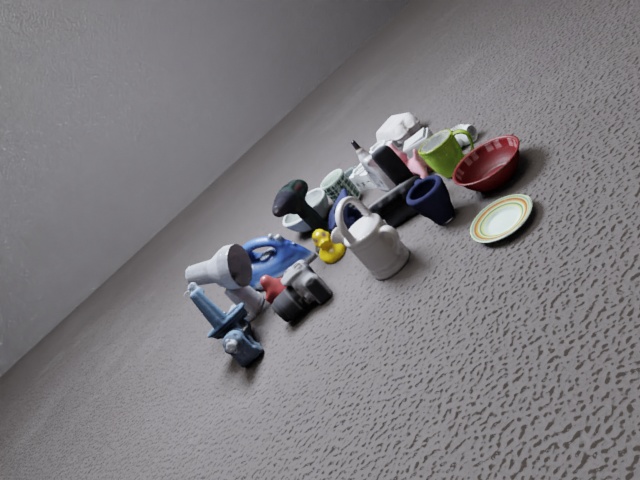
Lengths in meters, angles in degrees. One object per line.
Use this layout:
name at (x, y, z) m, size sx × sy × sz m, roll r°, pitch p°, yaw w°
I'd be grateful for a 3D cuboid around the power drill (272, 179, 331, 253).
power drill at (-0.042, -0.069, 1.578) m, size 0.075 × 0.209 × 0.229 m, roll -33°, pitch 24°, yaw 22°

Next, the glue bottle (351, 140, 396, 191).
glue bottle at (0.141, -0.207, 1.571) m, size 0.037 × 0.173 × 0.078 m, roll -45°, pitch 22°, yaw -7°

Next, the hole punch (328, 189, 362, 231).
hole punch at (0.061, -0.072, 1.569) m, size 0.101 × 0.091 × 0.108 m, roll -36°, pitch 23°, yaw 15°

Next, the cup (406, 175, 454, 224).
cup at (0.249, -0.086, 1.272) m, size 0.091 × 0.095 × 0.117 m, roll -38°, pitch 22°, yaw 10°

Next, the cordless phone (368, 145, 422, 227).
cordless phone at (0.163, -0.135, 1.385) m, size 0.147 × 0.185 × 0.094 m, roll -35°, pitch 23°, yaw 18°

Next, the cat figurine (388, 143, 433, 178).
cat figurine at (0.221, -0.207, 1.509) m, size 0.127 × 0.118 × 0.067 m, roll -10°, pitch 38°, yaw 53°

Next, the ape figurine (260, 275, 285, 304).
ape figurine at (-0.121, 0.126, 1.510) m, size 0.078 × 0.092 × 0.076 m, roll -48°, pitch 23°, yaw -13°

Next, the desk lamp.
desk lamp at (-0.251, 0.126, 1.565) m, size 0.203 × 0.214 × 0.118 m, roll -29°, pitch 26°, yaw 30°

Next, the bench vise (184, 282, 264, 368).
bench vise at (-0.232, 0.193, 1.402) m, size 0.121 × 0.220 × 0.206 m, roll -49°, pitch 23°, yaw -14°

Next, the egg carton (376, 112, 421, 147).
egg carton at (0.244, -0.340, 1.780) m, size 0.107 × 0.069 × 0.150 m, roll -49°, pitch 23°, yaw -15°

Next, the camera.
camera at (-0.062, 0.123, 1.404) m, size 0.137 × 0.101 × 0.143 m, roll -44°, pitch 22°, yaw -3°

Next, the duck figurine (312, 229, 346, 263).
duck figurine at (0.014, 0.005, 1.512) m, size 0.077 × 0.086 × 0.104 m, roll -40°, pitch 22°, yaw 7°

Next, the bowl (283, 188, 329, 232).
bowl at (-0.031, -0.078, 1.756) m, size 0.167 × 0.075 × 0.167 m, roll -35°, pitch 23°, yaw 18°

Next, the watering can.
watering can at (0.095, -0.009, 1.257) m, size 0.172 × 0.194 × 0.101 m, roll -27°, pitch 27°, yaw 33°

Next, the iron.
iron at (-0.145, 0.041, 1.640) m, size 0.257 × 0.142 × 0.119 m, roll -26°, pitch 28°, yaw 36°
